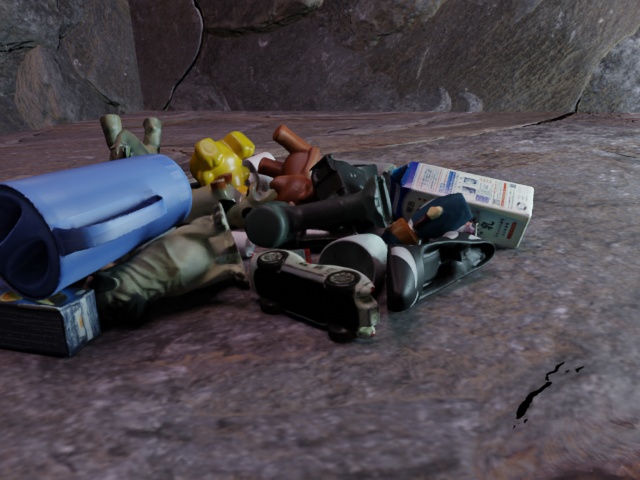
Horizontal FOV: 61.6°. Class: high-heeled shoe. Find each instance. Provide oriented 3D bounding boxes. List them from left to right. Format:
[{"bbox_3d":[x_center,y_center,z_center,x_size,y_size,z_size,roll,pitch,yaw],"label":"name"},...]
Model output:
[{"bbox_3d":[0.158,0.039,0.675,0.145,0.086,0.249,0,14,10],"label":"high-heeled shoe"}]

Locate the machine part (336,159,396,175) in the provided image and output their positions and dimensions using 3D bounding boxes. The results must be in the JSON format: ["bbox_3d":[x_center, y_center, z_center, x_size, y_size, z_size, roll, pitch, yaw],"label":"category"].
[{"bbox_3d":[0.085,-0.140,1.205,0.244,0.079,0.079,10,23,33],"label":"machine part"}]

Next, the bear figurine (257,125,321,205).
[{"bbox_3d":[-0.060,-0.113,1.015,0.132,0.120,0.196,28,34,-7],"label":"bear figurine"}]

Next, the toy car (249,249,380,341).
[{"bbox_3d":[-0.011,0.061,0.649,0.202,0.073,0.056,14,26,39],"label":"toy car"}]

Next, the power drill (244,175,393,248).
[{"bbox_3d":[-0.002,-0.041,0.784,0.207,0.086,0.232,-5,4,13],"label":"power drill"}]

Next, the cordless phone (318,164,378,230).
[{"bbox_3d":[0.061,-0.074,1.051,0.147,0.088,0.184,0,31,3],"label":"cordless phone"}]

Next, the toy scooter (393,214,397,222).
[{"bbox_3d":[0.191,-0.069,0.997,0.135,0.075,0.184,1,23,8],"label":"toy scooter"}]

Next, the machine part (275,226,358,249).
[{"bbox_3d":[-0.002,-0.003,0.888,0.139,0.039,0.084,1,15,14],"label":"machine part"}]

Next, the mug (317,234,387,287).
[{"bbox_3d":[0.046,0.036,0.733,0.109,0.081,0.107,-30,-4,29],"label":"mug"}]

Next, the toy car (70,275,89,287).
[{"bbox_3d":[-0.371,0.029,0.745,0.162,0.102,0.109,16,23,31],"label":"toy car"}]

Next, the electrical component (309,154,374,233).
[{"bbox_3d":[0.053,-0.077,0.941,0.058,0.115,0.134,-36,-32,28],"label":"electrical component"}]

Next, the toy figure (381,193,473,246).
[{"bbox_3d":[0.149,-0.017,0.798,0.154,0.064,0.058,-27,34,13],"label":"toy figure"}]

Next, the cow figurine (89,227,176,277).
[{"bbox_3d":[-0.294,-0.004,0.839,0.068,0.098,0.167,12,23,19],"label":"cow figurine"}]

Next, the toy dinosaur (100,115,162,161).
[{"bbox_3d":[-0.336,-0.125,0.981,0.105,0.198,0.471,-7,-13,-11],"label":"toy dinosaur"}]

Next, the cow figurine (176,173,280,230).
[{"bbox_3d":[-0.166,-0.050,0.951,0.195,0.127,0.085,-14,21,11],"label":"cow figurine"}]

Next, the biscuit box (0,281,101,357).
[{"bbox_3d":[-0.366,0.087,0.640,0.203,0.062,0.059,4,19,16],"label":"biscuit box"}]

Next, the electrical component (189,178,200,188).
[{"bbox_3d":[-0.297,-0.109,1.210,0.075,0.047,0.119,12,25,37],"label":"electrical component"}]

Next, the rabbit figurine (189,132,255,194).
[{"bbox_3d":[-0.177,-0.097,1.033,0.173,0.162,0.122,48,34,7],"label":"rabbit figurine"}]

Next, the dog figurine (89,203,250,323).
[{"bbox_3d":[-0.204,0.036,0.726,0.191,0.121,0.172,-20,-3,-6],"label":"dog figurine"}]
